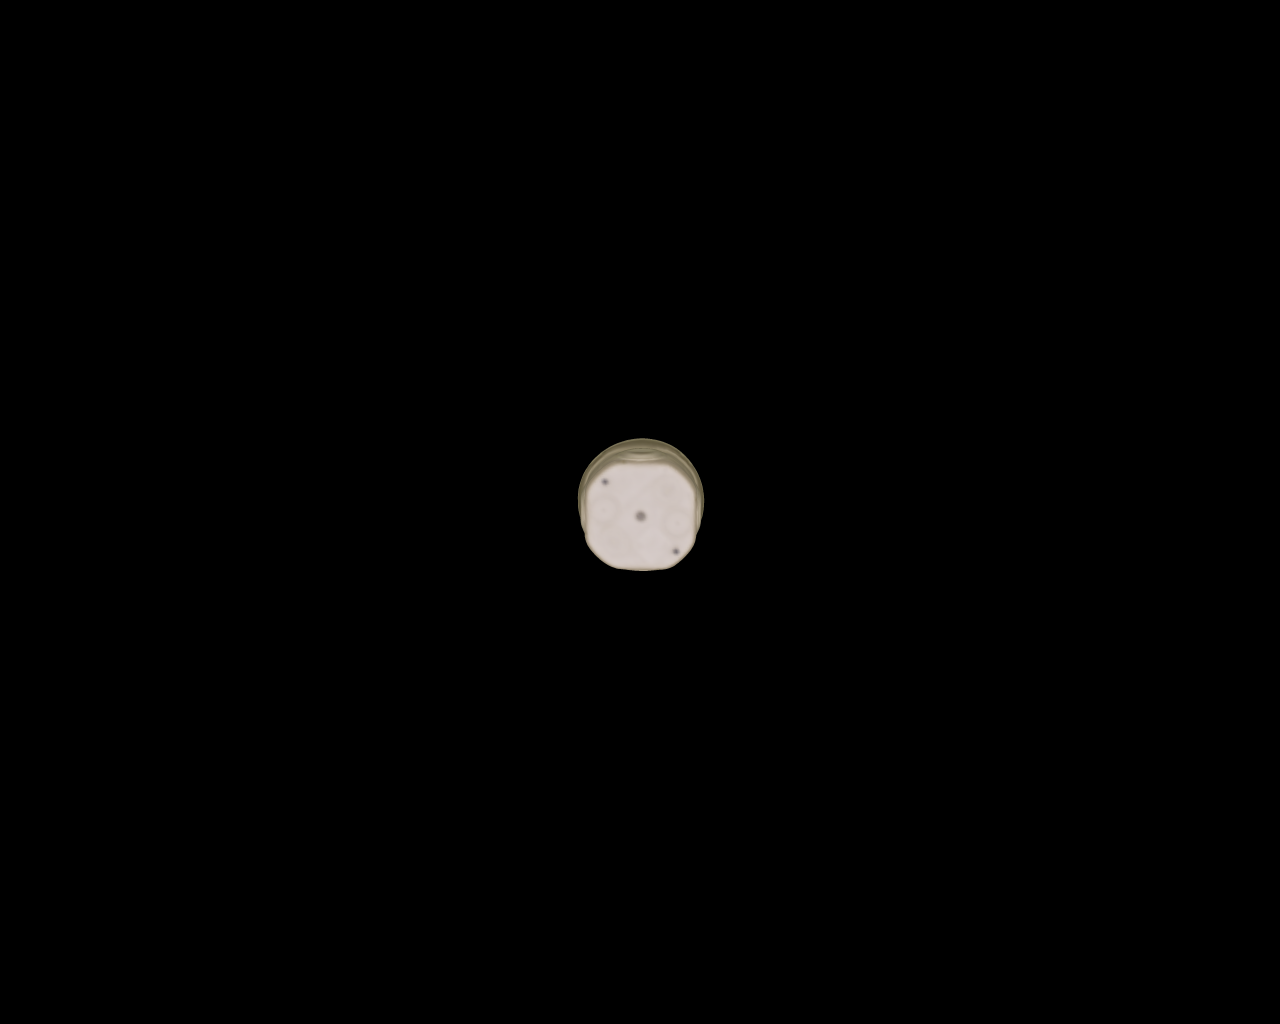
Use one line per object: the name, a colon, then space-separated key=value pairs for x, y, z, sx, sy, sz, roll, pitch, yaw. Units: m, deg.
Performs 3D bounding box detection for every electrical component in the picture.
electrical component: x=0.001 y=-0.003 z=0.650 sx=0.080 sy=0.080 sz=0.051 roll=0 pitch=13 yaw=0
